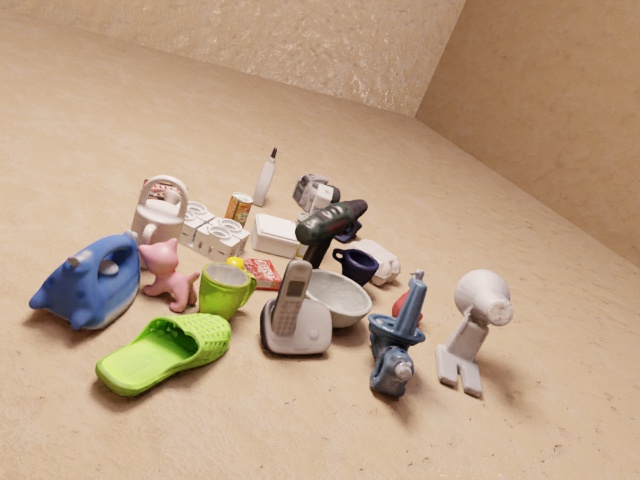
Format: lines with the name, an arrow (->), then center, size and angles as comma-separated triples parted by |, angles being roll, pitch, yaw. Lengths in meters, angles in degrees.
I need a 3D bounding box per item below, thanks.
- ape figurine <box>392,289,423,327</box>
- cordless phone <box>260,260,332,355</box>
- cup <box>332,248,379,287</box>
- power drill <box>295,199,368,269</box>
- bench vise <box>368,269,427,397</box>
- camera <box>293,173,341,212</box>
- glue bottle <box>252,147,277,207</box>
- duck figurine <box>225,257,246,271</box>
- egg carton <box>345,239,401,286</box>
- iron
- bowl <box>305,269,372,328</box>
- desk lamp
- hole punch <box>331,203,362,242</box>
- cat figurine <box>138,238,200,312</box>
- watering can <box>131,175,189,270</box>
ape figurine -> 0.217, 0.151, 1.361 | 0.076, 0.092, 0.078 | 19, 24, -7
cordless phone -> -0.029, 0.125, 1.086 | 0.148, 0.185, 0.094 | 5, 29, -33
cup -> 0.073, 0.077, 1.387 | 0.117, 0.095, 0.092 | 24, 24, 3
power drill -> 0.012, 0.005, 1.344 | 0.075, 0.208, 0.230 | 34, 26, 24
bench vise -> 0.169, 0.179, 1.104 | 0.122, 0.220, 0.207 | 10, 27, -25
camera -> 0.005, -0.144, 1.779 | 0.137, 0.101, 0.142 | 6, 29, -33
glue bottle -> -0.153, -0.185, 1.640 | 0.037, 0.173, 0.078 | 18, 24, -9
duck figurine -> -0.180, 0.074, 1.184 | 0.077, 0.086, 0.105 | 33, 26, 22
egg carton -> 0.138, 0.056, 1.516 | 0.150, 0.069, 0.107 | 36, 27, 27
iron -> -0.376, 0.047, 1.002 | 0.118, 0.141, 0.258 | 24, 24, 5
bowl -> 0.023, 0.139, 1.239 | 0.167, 0.075, 0.167 | 19, 24, -8
desk lamp -> 0.342, 0.188, 1.241 | 0.118, 0.213, 0.203 | 21, 24, -2
hole punch -> 0.065, -0.059, 1.667 | 0.108, 0.091, 0.101 | 32, 26, 21
cat figurine -> -0.285, 0.056, 1.090 | 0.127, 0.118, 0.067 | 27, 24, 9
watering can -> -0.330, -0.048, 1.174 | 0.101, 0.194, 0.172 | 9, 27, -27
